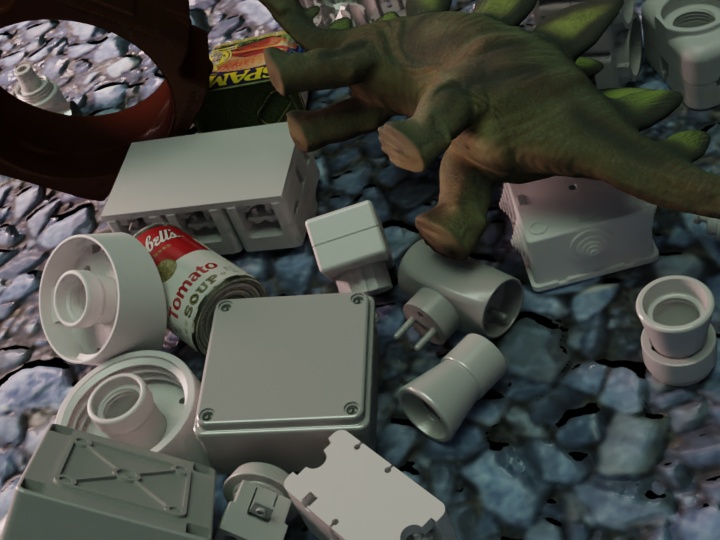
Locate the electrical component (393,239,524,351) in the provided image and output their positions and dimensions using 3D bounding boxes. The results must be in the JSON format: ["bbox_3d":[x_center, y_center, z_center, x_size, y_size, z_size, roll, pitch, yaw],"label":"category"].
[{"bbox_3d":[0.056,0.023,0.724,0.077,0.043,0.079,27,62,38],"label":"electrical component"}]

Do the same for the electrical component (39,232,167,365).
[{"bbox_3d":[-0.180,0.022,0.765,0.099,0.064,0.099,-2,87,38],"label":"electrical component"}]

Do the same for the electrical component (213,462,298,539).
[{"bbox_3d":[-0.063,0.148,0.639,0.048,0.066,0.055,24,42,-4],"label":"electrical component"}]

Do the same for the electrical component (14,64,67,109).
[{"bbox_3d":[-0.313,-0.170,1.043,0.043,0.062,0.043,-11,44,11],"label":"electrical component"}]

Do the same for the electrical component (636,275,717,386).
[{"bbox_3d":[0.192,0.037,0.649,0.045,0.055,0.045,-11,44,11],"label":"electrical component"}]

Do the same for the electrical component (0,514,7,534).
[{"bbox_3d":[-0.229,0.183,0.678,0.065,0.044,0.044,-36,45,-9],"label":"electrical component"}]

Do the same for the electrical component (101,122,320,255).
[{"bbox_3d":[-0.115,-0.059,0.857,0.150,0.061,0.089,-5,46,16],"label":"electrical component"}]

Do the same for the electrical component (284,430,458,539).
[{"bbox_3d":[0.008,0.144,0.614,0.050,0.055,0.089,-41,47,-20],"label":"electrical component"}]

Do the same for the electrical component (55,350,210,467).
[{"bbox_3d":[-0.149,0.102,0.712,0.108,0.060,0.108,-11,44,11],"label":"electrical component"}]

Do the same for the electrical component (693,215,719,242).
[{"bbox_3d":[0.256,-0.025,0.698,0.078,0.040,0.040,21,57,35],"label":"electrical component"}]

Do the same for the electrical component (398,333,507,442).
[{"bbox_3d":[0.061,0.071,0.678,0.044,0.044,0.065,27,56,38],"label":"electrical component"}]

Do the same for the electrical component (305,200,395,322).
[{"bbox_3d":[0.000,0.000,0.754,0.047,0.083,0.075,-18,82,3],"label":"electrical component"}]

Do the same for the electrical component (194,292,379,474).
[{"bbox_3d":[-0.044,0.072,0.697,0.109,0.056,0.108,-3,46,7],"label":"electrical component"}]

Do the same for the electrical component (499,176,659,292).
[{"bbox_3d":[0.151,-0.041,0.747,0.100,0.048,0.099,-15,43,6],"label":"electrical component"}]

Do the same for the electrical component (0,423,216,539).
[{"bbox_3d":[-0.141,0.141,0.612,0.109,0.056,0.108,18,8,-9],"label":"electrical component"}]

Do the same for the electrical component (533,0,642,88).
[{"bbox_3d":[0.177,-0.212,0.832,0.062,0.150,0.089,3,49,25],"label":"electrical component"}]

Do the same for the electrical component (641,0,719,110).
[{"bbox_3d":[0.260,-0.177,0.832,0.054,0.059,0.095,-21,43,0],"label":"electrical component"}]

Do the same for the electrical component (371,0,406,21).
[{"bbox_3d":[0.032,-0.209,0.939,0.066,0.076,0.047,-16,44,6],"label":"electrical component"}]
